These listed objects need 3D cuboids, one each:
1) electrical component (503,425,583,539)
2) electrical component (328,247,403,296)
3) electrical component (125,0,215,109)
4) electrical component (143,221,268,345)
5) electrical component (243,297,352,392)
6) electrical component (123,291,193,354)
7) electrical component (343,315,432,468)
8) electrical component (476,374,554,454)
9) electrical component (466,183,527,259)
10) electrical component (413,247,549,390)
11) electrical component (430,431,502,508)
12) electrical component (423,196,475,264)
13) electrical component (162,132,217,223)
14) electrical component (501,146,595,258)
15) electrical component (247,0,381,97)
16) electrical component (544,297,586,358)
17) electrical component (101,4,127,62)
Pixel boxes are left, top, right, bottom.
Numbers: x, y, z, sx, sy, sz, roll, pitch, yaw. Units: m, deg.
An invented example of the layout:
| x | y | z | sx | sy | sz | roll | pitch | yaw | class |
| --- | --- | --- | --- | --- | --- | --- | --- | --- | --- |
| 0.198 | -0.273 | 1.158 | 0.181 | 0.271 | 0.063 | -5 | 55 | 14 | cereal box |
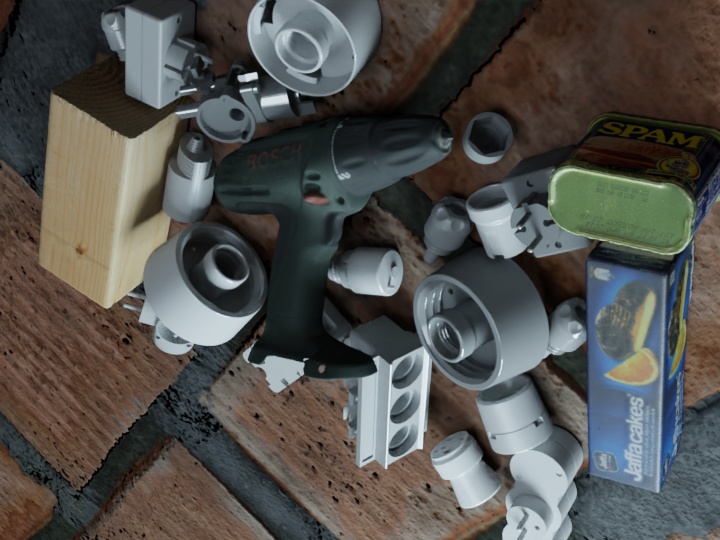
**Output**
| x | y | z | sx | sy | sz | roll | pitch | yaw | class |
| --- | --- | --- | --- | --- | --- | --- | --- | --- | --- |
| 0.150 | 0.207 | 0.928 | 0.052 | 0.074 | 0.138 | 18 | 129 | 25 | electrical component |
| 0.000 | 0.000 | 0.916 | 0.078 | 0.040 | 0.040 | 4 | 122 | 34 | electrical component |
| -0.152 | -0.177 | 0.896 | 0.076 | 0.047 | 0.083 | 26 | 131 | 19 | electrical component |
| -0.134 | 0.007 | 0.973 | 0.108 | 0.108 | 0.060 | 50 | 129 | -4 | electrical component |
| -0.056 | 0.064 | 0.989 | 0.050 | 0.056 | 0.089 | 49 | 135 | -3 | electrical component |
| -0.195 | 0.039 | 1.067 | 0.079 | 0.044 | 0.077 | 17 | 134 | -11 | electrical component |
| 0.022 | 0.106 | 0.956 | 0.063 | 0.079 | 0.121 | 37 | 139 | 40 | electrical component |
| 0.128 | 0.119 | 0.899 | 0.055 | 0.055 | 0.047 | -11 | 109 | 40 | electrical component |
| 0.106 | -0.037 | 0.817 | 0.040 | 0.040 | 0.046 | 0 | 125 | 36 | electrical component |
| 0.088 | 0.043 | 0.846 | 0.108 | 0.060 | 0.108 | 33 | 136 | 39 | electrical component |
| 0.095 | 0.179 | 0.969 | 0.045 | 0.045 | 0.055 | -25 | 103 | 43 | electrical component |
| 0.066 | -0.028 | 0.853 | 0.035 | 0.035 | 0.061 | 37 | 136 | 9 | electrical component |
| -0.150 | -0.086 | 0.961 | 0.043 | 0.043 | 0.081 | 31 | 133 | 14 | electrical component |
| 0.132 | -0.040 | 0.769 | 0.047 | 0.077 | 0.065 | -13 | 111 | 40 | electrical component |
| -0.034 | -0.184 | 0.814 | 0.099 | 0.064 | 0.099 | 18 | 140 | 15 | electrical component |
| 0.158 | 0.049 | 0.842 | 0.035 | 0.035 | 0.061 | 42 | 136 | 4 | electrical component |
| -0.199 | -0.196 | 0.926 | 0.035 | 0.035 | 0.061 | 5 | 124 | 33 | electrical component |
